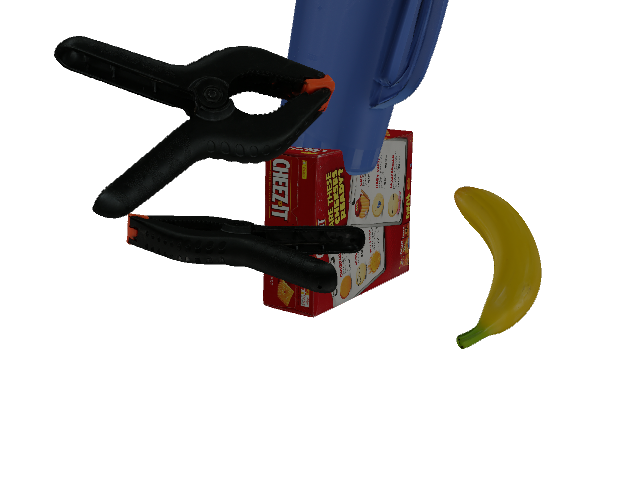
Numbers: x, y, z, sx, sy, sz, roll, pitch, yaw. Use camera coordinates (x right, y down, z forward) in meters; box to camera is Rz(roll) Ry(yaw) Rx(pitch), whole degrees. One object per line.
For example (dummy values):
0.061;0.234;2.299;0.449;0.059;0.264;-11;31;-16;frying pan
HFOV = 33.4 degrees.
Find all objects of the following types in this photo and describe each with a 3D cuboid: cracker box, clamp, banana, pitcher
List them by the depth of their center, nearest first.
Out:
-0.078;-0.088;0.660;0.171;0.120;0.039;-19;-12;-25;clamp
0.146;0.011;0.881;0.069;0.037;0.197;-1;37;8;banana
-0.068;0.005;0.917;0.210;0.036;0.164;6;12;3;clamp
0.036;-0.189;1.058;0.145;0.243;0.149;12;18;-1;pitcher
0.022;-0.027;1.130;0.072;0.164;0.213;9;16;30;cracker box
